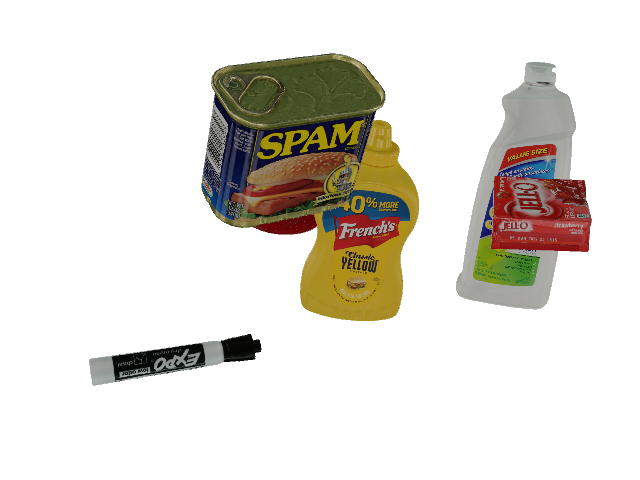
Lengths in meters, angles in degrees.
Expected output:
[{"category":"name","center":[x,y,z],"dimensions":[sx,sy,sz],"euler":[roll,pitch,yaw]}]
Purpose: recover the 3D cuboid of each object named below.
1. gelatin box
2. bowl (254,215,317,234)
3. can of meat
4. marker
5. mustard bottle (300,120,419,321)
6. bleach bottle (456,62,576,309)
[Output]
[{"category":"gelatin box","center":[0.171,-0.022,0.833],"dimensions":[0.073,0.030,0.089],"euler":[3,24,9]},{"category":"bowl","center":[-0.046,-0.051,1.285],"dimensions":[0.162,0.055,0.162],"euler":[4,26,-2]},{"category":"can of meat","center":[-0.020,-0.060,0.651],"dimensions":[0.101,0.084,0.057],"euler":[-12,49,-26]},{"category":"marker","center":[-0.101,0.083,0.754],"dimensions":[0.121,0.020,0.020],"euler":[-8,2,-14]},{"category":"mustard bottle","center":[0.040,-0.019,0.982],"dimensions":[0.096,0.192,0.058],"euler":[7,28,-4]},{"category":"bleach bottle","center":[0.204,-0.058,1.105],"dimensions":[0.103,0.251,0.068],"euler":[9,20,15]}]
